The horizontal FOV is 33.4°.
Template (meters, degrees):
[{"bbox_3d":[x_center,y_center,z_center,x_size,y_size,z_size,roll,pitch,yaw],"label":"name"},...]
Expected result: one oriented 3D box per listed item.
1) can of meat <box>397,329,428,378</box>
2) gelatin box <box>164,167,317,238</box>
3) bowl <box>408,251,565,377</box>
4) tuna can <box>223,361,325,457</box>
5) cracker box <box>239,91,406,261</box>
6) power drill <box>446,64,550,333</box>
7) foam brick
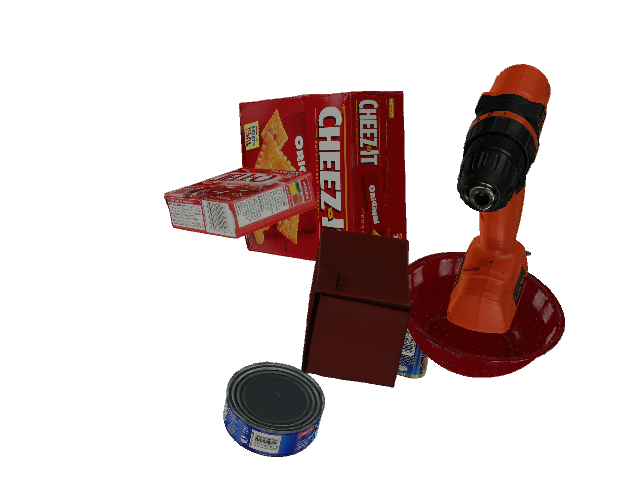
[{"bbox_3d":[0.111,0.106,1.289,0.057,0.084,0.102,11,25,7],"label":"can of meat"},{"bbox_3d":[-0.058,-0.029,0.767,0.073,0.030,0.089,-22,19,-34],"label":"gelatin box"},{"bbox_3d":[0.145,0.079,1.010,0.162,0.055,0.162,6,35,-5],"label":"bowl"},{"bbox_3d":[-0.041,0.146,0.926,0.086,0.034,0.086,8,35,-6],"label":"tuna can"},{"bbox_3d":[-0.003,-0.063,1.073,0.072,0.164,0.214,-6,7,-31],"label":"cracker box"},{"bbox_3d":[0.137,-0.022,0.829,0.057,0.188,0.184,13,37,15],"label":"power drill"},{"bbox_3d":[0.020,0.035,0.590,0.053,0.051,0.078,9,27,0],"label":"foam brick"}]
